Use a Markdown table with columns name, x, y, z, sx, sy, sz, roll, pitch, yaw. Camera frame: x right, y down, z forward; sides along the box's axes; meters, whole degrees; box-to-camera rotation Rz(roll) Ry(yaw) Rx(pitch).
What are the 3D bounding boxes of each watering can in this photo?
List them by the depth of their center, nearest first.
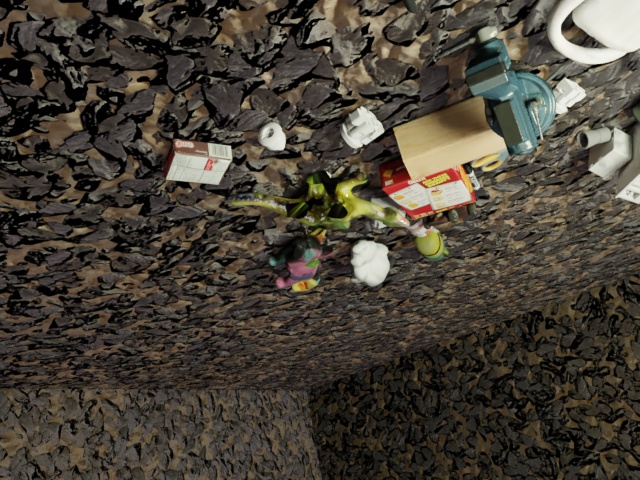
| name | x | y | z | sx | sy | sz | roll | pitch | yaw |
| --- | --- | --- | --- | --- | --- | --- | --- | --- | --- |
| watering can | 0.522 | -0.364 | 0.820 | 0.348 | 0.106 | 0.220 | 2 | 150 | -29 |

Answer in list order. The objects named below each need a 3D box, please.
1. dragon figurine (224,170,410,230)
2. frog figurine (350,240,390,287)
| name | x | y | z | sx | sy | sz | roll | pitch | yaw |
| --- | --- | --- | --- | --- | --- | --- | --- | --- | --- |
| dragon figurine | 0.004 | -0.061 | 1.216 | 0.410 | 0.124 | 0.239 | 1 | 160 | 11 |
| frog figurine | 0.148 | 0.057 | 1.511 | 0.139 | 0.124 | 0.155 | -38 | 154 | -26 |
